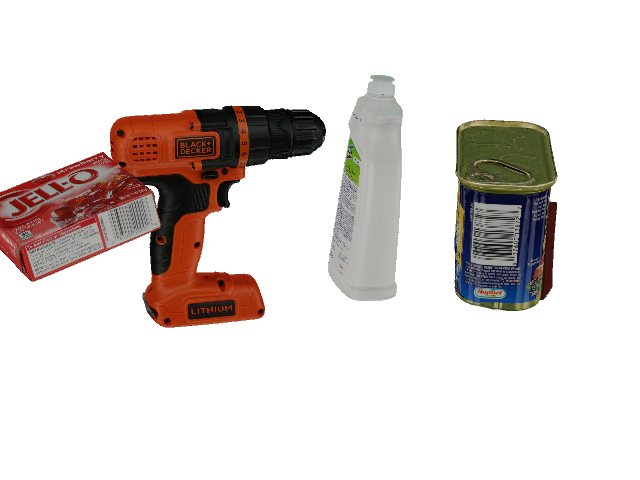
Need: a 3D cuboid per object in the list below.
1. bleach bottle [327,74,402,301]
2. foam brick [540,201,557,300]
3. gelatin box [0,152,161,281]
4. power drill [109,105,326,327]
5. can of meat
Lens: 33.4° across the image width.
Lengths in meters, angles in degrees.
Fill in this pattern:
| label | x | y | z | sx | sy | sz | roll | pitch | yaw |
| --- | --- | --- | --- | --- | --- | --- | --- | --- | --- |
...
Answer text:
| label | x | y | z | sx | sy | sz | roll | pitch | yaw |
| --- | --- | --- | --- | --- | --- | --- | --- | --- | --- |
| bleach bottle | 0.060 | -0.063 | 1.235 | 0.068 | 0.251 | 0.103 | -2 | 23 | -20 |
| foam brick | 0.171 | 0.007 | 0.913 | 0.053 | 0.078 | 0.051 | 5 | 15 | 20 |
| gelatin box | -0.154 | -0.017 | 0.649 | 0.089 | 0.030 | 0.073 | -25 | 35 | -25 |
| power drill | -0.086 | -0.024 | 0.922 | 0.184 | 0.188 | 0.057 | -5 | 19 | -15 |
| can of meat | 0.110 | -0.017 | 0.653 | 0.057 | 0.084 | 0.102 | 3 | 27 | 6 |
